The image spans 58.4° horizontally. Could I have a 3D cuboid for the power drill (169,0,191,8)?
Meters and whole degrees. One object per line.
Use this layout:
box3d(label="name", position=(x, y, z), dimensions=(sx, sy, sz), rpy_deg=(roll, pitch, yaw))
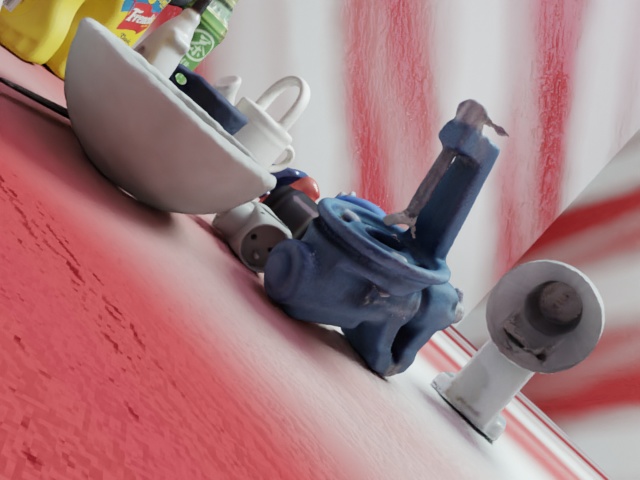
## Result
box3d(label="power drill", position=(-0.326, -0.402, 0.978), dimensions=(0.075, 0.208, 0.230), rpy_deg=(43, 4, 25))

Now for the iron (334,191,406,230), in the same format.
box3d(label="iron", position=(0.058, -0.024, 1.096), dimensions=(0.257, 0.141, 0.119), rpy_deg=(45, 5, 41))

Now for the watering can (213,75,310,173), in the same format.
box3d(label="watering can", position=(-0.093, -0.174, 0.865), dimensions=(0.100, 0.194, 0.173), rpy_deg=(43, 4, 25))

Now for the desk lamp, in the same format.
box3d(label="desk lamp", position=(0.238, 0.126, 0.687), dimensions=(0.117, 0.213, 0.204), rpy_deg=(43, 4, 22))

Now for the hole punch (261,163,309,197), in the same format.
box3d(label="hole punch", position=(-0.084, -0.117, 1.089), dimensions=(0.101, 0.091, 0.109), rpy_deg=(43, 4, 12))

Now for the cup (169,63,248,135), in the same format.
box3d(label="cup", position=(-0.166, -0.160, 0.742), dimensions=(0.118, 0.095, 0.091), rpy_deg=(40, 4, -25))

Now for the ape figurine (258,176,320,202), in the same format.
box3d(label="ape figurine", position=(-0.036, -0.043, 0.750), dimensions=(0.076, 0.092, 0.078), rpy_deg=(42, 4, 0))

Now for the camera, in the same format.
box3d(label="camera", position=(0.006, 0.002, 0.600), dimensions=(0.136, 0.100, 0.143), rpy_deg=(42, 4, 9))

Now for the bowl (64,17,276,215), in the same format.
box3d(label="bowl", position=(-0.116, -0.070, 0.404), dimensions=(0.167, 0.074, 0.167), rpy_deg=(42, 4, -3))

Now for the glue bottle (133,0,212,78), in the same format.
box3d(label="glue bottle", position=(-0.189, -0.229, 0.691), dimensions=(0.037, 0.173, 0.078), rpy_deg=(38, 6, -46))

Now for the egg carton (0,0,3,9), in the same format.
box3d(label="egg carton", position=(-0.205, -0.134, 0.264), dimensions=(0.108, 0.069, 0.150), rpy_deg=(38, 5, -40))

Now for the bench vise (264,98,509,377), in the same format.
box3d(label="bench vise", position=(0.078, -0.003, 0.491), dimensions=(0.121, 0.219, 0.208), rpy_deg=(44, 4, 30))
